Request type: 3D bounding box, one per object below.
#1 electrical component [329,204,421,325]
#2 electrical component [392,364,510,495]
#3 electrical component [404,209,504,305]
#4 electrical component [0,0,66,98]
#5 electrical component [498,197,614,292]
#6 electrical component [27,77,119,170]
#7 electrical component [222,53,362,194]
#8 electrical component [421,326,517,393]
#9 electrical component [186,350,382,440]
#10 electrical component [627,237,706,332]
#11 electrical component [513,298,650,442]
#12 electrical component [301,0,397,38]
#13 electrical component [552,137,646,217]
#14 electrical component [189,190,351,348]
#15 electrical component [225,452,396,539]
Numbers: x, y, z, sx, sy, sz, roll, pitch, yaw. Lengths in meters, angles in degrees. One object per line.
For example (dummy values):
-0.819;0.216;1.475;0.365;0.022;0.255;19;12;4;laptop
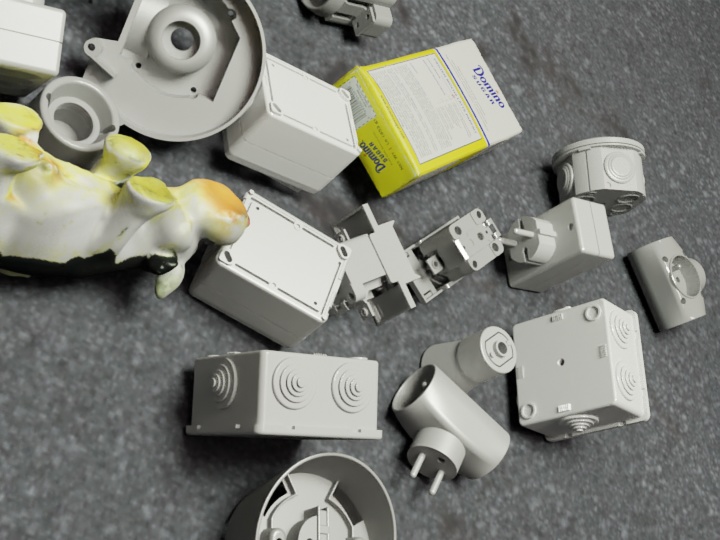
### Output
0.000;0.000;0.760;0.064;0.042;0.081;-20;83;-41;electrical component
0.057;0.119;0.747;0.077;0.044;0.079;43;49;-14;electrical component
0.069;-0.013;0.806;0.081;0.064;0.042;-33;91;-42;electrical component
-0.204;-0.147;0.623;0.047;0.083;0.075;8;85;-29;electrical component
0.143;-0.022;0.856;0.076;0.083;0.047;10;64;-35;electrical component
-0.179;-0.085;0.654;0.055;0.047;0.055;17;60;-32;electrical component
-0.047;-0.097;0.754;0.096;0.061;0.061;20;44;-37;electrical component
0.081;0.066;0.777;0.044;0.065;0.044;17;60;-32;electrical component
-0.046;0.077;0.650;0.100;0.100;0.048;9;78;-36;electrical component
0.291;0.010;0.986;0.079;0.044;0.077;-13;78;-42;electrical component
0.165;0.076;0.819;0.048;0.100;0.099;26;54;-43;electrical component
-0.011;-0.225;0.848;0.057;0.058;0.078;1;69;-41;electrical component
0.210;-0.081;0.942;0.080;0.080;0.051;11;69;-35;electrical component
-0.066;-0.001;0.700;0.096;0.061;0.061;31;53;-15;electrical component
-0.029;0.165;0.643;0.099;0.064;0.099;17;60;-32;electrical component
